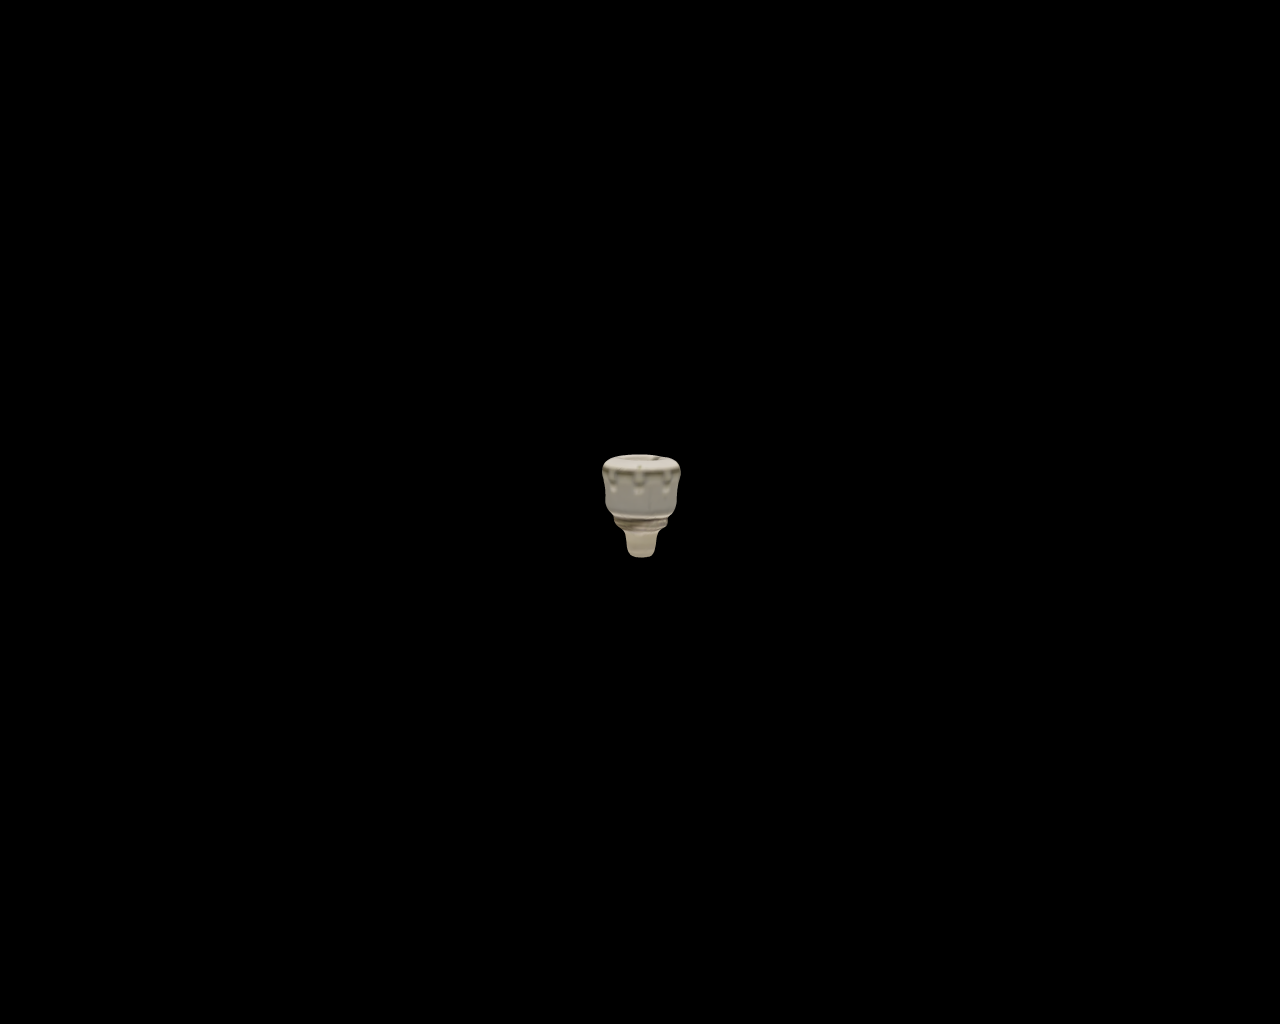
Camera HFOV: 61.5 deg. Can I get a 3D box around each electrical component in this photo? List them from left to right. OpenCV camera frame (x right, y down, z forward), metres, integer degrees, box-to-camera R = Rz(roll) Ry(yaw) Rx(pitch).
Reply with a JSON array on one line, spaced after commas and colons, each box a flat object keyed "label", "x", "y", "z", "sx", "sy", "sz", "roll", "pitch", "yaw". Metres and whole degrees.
[{"label": "electrical component", "x": 0.001, "y": -0.003, "z": 0.650, "sx": 0.048, "sy": 0.062, "sz": 0.048, "roll": 0, "pitch": 9, "yaw": 0}]
